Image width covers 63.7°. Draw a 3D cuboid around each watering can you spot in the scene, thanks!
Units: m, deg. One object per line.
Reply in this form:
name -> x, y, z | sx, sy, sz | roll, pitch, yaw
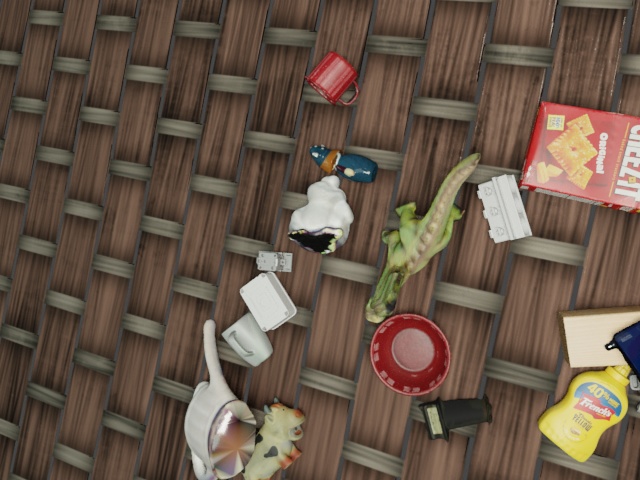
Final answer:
watering can -> -0.226, 0.360, 1.121 | 0.224, 0.104, 0.349 | -2, 83, 54

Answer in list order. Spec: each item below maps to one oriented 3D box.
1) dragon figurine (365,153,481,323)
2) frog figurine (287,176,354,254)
dragon figurine -> 0.167, 0.037, 0.940 | 0.122, 0.401, 0.248 | 24, 56, 3
frog figurine -> 0.003, -0.056, 1.114 | 0.136, 0.120, 0.163 | -14, 47, 25
